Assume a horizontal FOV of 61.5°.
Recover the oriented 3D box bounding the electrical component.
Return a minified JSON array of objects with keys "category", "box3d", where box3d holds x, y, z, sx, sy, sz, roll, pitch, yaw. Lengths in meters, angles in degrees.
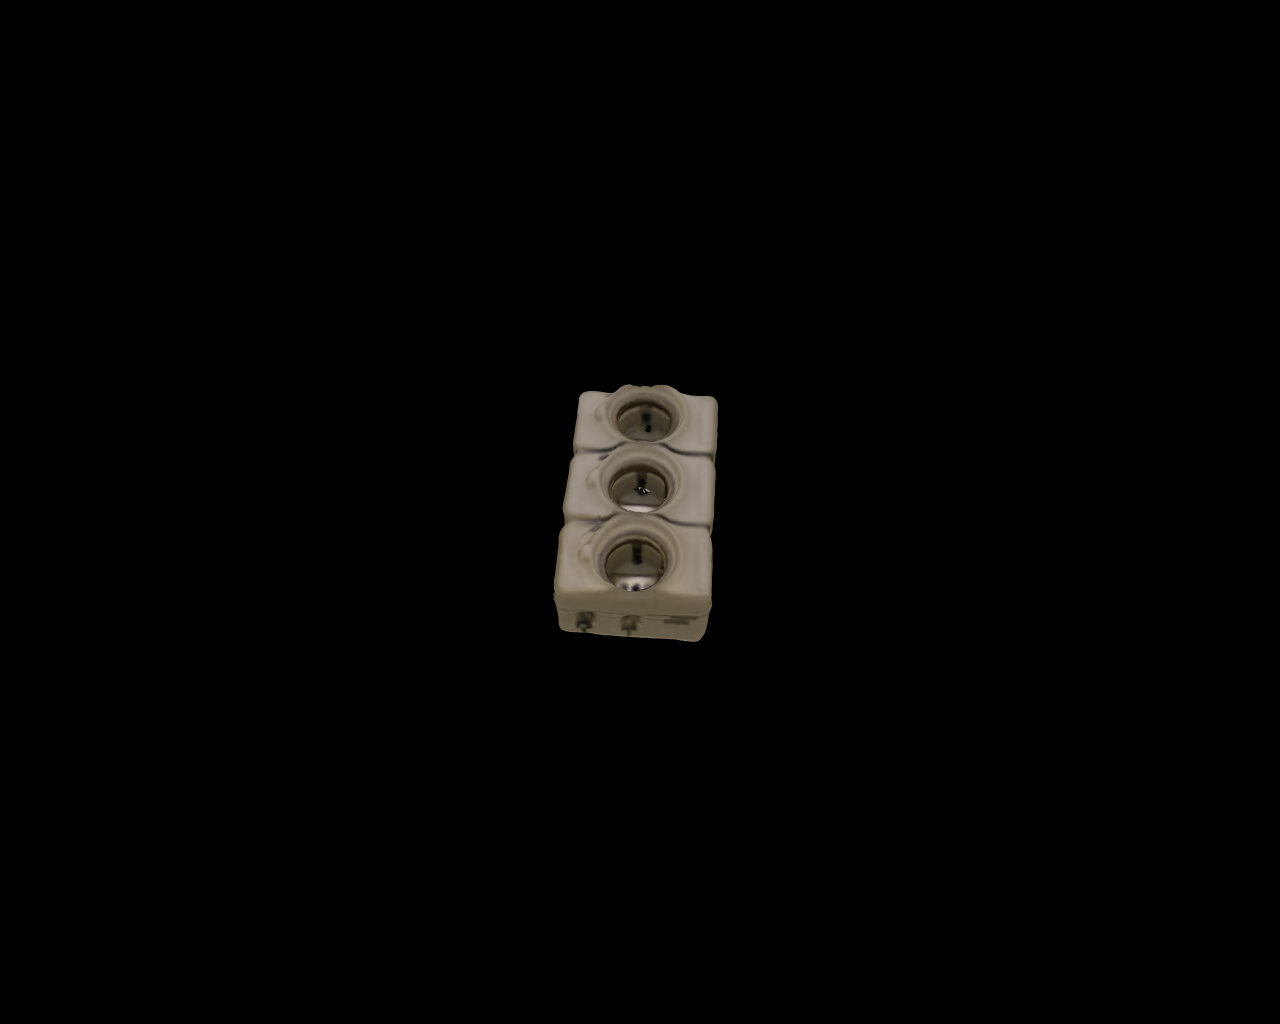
[{"category":"electrical component","box3d":[0.001,-0.003,0.650,0.089,0.150,0.061,3,-36,2]}]
